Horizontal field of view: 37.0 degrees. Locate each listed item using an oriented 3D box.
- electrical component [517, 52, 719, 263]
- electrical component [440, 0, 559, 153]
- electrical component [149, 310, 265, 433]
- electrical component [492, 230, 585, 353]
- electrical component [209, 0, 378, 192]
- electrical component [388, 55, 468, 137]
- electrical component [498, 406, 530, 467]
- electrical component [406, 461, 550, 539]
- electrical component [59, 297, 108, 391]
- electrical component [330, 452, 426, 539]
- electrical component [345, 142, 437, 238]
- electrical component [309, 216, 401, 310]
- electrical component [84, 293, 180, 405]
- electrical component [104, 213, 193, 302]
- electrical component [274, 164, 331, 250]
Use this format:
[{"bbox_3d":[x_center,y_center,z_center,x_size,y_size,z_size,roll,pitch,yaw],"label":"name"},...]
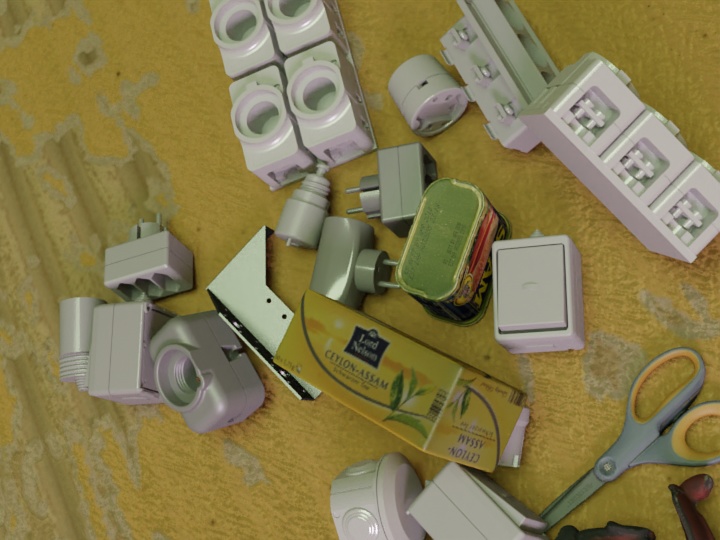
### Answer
[{"bbox_3d":[0.197,-0.083,0.786,0.150,0.089,0.061,44,92,-8],"label":"electrical component"},{"bbox_3d":[0.121,-0.161,0.885,0.063,0.079,0.121,-41,63,30],"label":"electrical component"},{"bbox_3d":[-0.132,0.085,0.904,0.054,0.059,0.095,-42,71,33],"label":"electrical component"},{"bbox_3d":[0.137,0.012,0.833,0.062,0.061,0.096,-5,74,20],"label":"electrical component"},{"bbox_3d":[-0.064,-0.180,0.964,0.105,0.060,0.186,-20,69,15],"label":"electrical component"},{"bbox_3d":[0.056,-0.149,0.914,0.055,0.055,0.047,-36,62,8],"label":"electrical component"},{"bbox_3d":[0.108,0.126,0.825,0.040,0.040,0.046,4,82,22],"label":"electrical component"},{"bbox_3d":[0.086,0.182,0.797,0.061,0.062,0.096,-50,57,5],"label":"electrical component"},{"bbox_3d":[-0.251,0.069,0.976,0.043,0.043,0.081,-10,72,18],"label":"electrical component"},{"bbox_3d":[0.016,0.182,0.823,0.051,0.080,0.080,-15,70,22],"label":"electrical component"},{"bbox_3d":[0.024,-0.064,0.905,0.077,0.047,0.065,-9,72,19],"label":"electrical component"},{"bbox_3d":[0.000,0.000,0.898,0.079,0.044,0.077,8,78,23],"label":"electrical component"},{"bbox_3d":[-0.201,0.067,0.947,0.061,0.062,0.096,-6,74,19],"label":"electrical component"},{"bbox_3d":[-0.191,-0.017,0.976,0.066,0.047,0.076,-15,58,17],"label":"electrical component"},{"bbox_3d":[-0.045,-0.054,0.933,0.040,0.040,0.078,16,82,24],"label":"electrical component"}]
